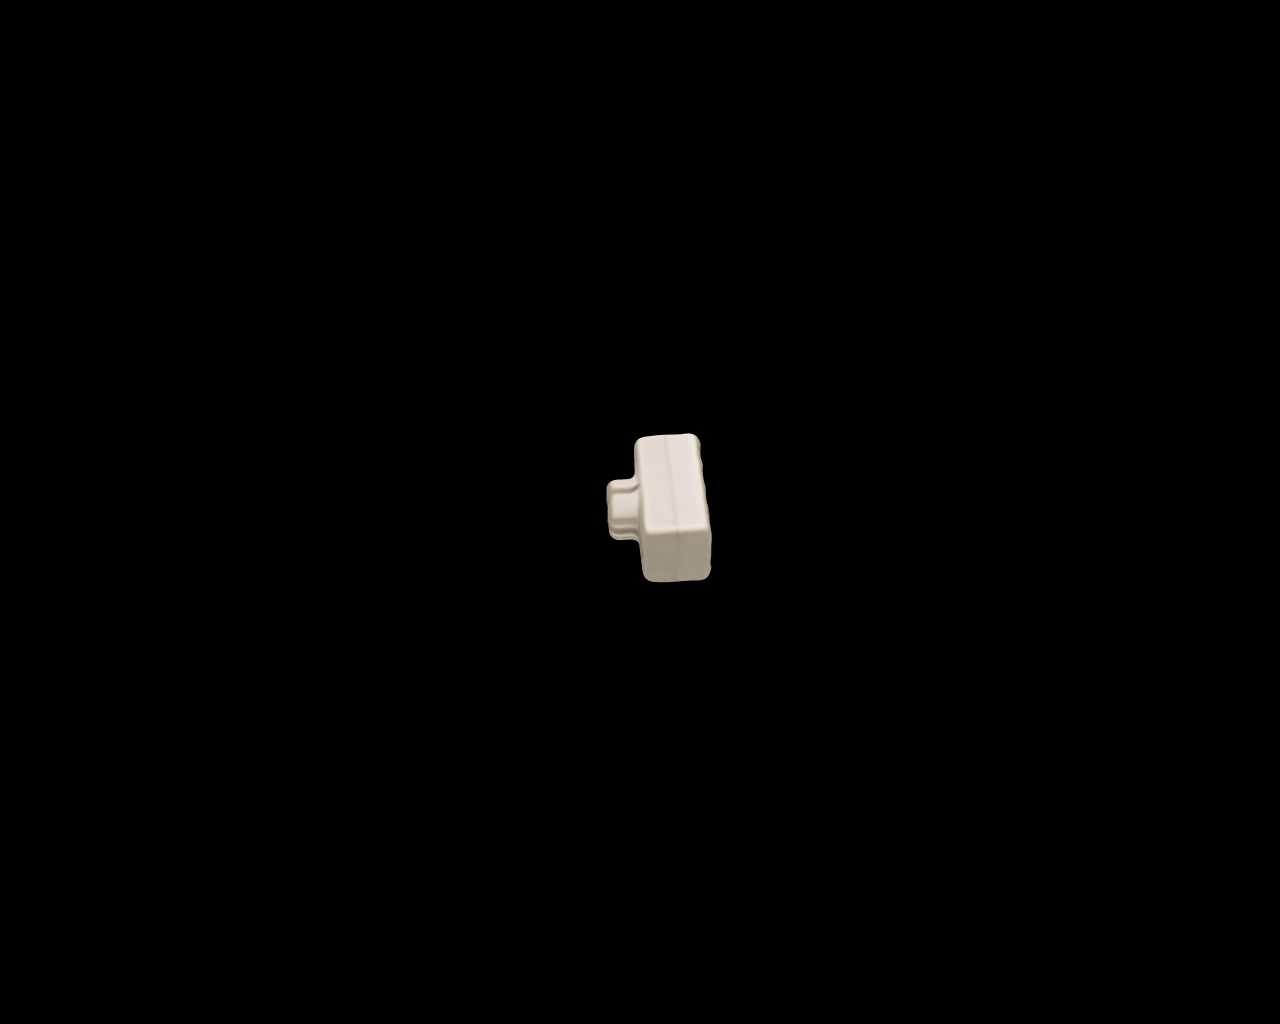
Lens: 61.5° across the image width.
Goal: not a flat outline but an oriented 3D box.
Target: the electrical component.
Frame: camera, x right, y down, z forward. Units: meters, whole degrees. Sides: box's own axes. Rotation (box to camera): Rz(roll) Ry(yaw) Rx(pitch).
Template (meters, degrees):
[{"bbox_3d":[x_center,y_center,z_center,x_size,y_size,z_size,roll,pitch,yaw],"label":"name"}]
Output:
[{"bbox_3d":[0.001,-0.003,0.650,0.076,0.083,0.047,-2,-43,-2],"label":"electrical component"}]
